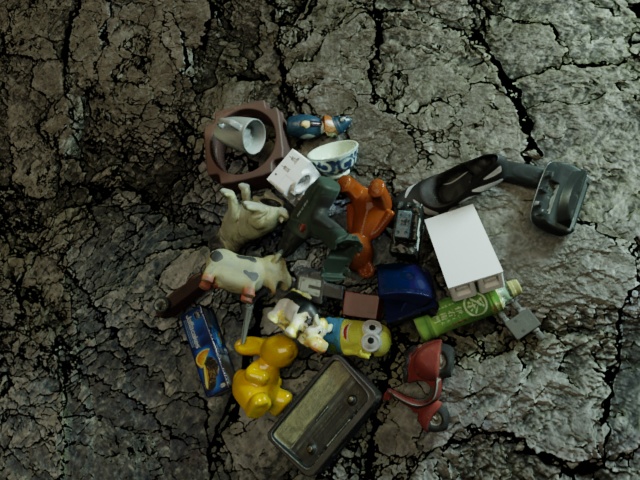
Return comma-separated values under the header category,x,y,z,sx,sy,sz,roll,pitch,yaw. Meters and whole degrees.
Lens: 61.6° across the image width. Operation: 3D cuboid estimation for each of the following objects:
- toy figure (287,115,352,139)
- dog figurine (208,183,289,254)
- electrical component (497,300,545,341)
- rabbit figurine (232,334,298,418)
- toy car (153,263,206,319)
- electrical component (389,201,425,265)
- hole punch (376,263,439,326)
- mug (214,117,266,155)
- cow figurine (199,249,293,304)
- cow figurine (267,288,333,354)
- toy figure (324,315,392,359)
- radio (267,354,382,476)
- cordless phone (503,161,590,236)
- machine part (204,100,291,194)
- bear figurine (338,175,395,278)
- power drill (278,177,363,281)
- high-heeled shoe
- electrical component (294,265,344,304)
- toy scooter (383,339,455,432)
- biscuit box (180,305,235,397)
category,x,y,z,sx,sy,sz,roll,pitch,yaw
toy figure,-0.002,-0.273,1.289,0.155,0.057,0.064,1,33,4
dog figurine,-0.165,-0.015,1.237,0.173,0.121,0.190,27,116,29
electrical component,0.406,0.171,1.083,0.063,0.021,0.094,-37,70,4
rabbit figurine,-0.109,0.270,1.153,0.163,0.122,0.173,46,112,42
toy car,-0.300,0.114,1.260,0.202,0.089,0.053,-38,65,3
electrical component,0.185,-0.016,1.134,0.058,0.134,0.115,5,75,16
hole punch,0.175,0.100,1.104,0.116,0.142,0.092,-20,115,14
mug,-0.197,-0.246,1.230,0.107,0.109,0.080,14,87,32
cow figurine,-0.156,0.071,1.193,0.195,0.085,0.127,17,66,-6
cow figurine,-0.028,0.167,1.120,0.168,0.068,0.098,26,76,44
toy figure,0.062,0.203,1.142,0.180,0.089,0.082,-2,87,24
radio,0.014,0.362,1.110,0.131,0.073,0.229,40,93,25
cordless phone,0.450,-0.098,1.122,0.184,0.088,0.146,17,82,30
machine part,-0.175,-0.224,1.315,0.202,0.087,0.201,-12,73,14
bear figurine,0.082,-0.026,1.173,0.120,0.131,0.196,16,75,35
power drill,-0.002,-0.003,1.154,0.232,0.086,0.207,-62,36,25
high-heeled shoe,0.268,-0.117,1.131,0.249,0.145,0.086,-15,72,10
electrical component,0.000,0.101,1.190,0.119,0.048,0.074,6,98,18
toy scooter,0.198,0.287,1.086,0.135,0.075,0.183,5,81,21
biscuit box,-0.253,0.252,1.226,0.063,0.059,0.203,-27,70,8
